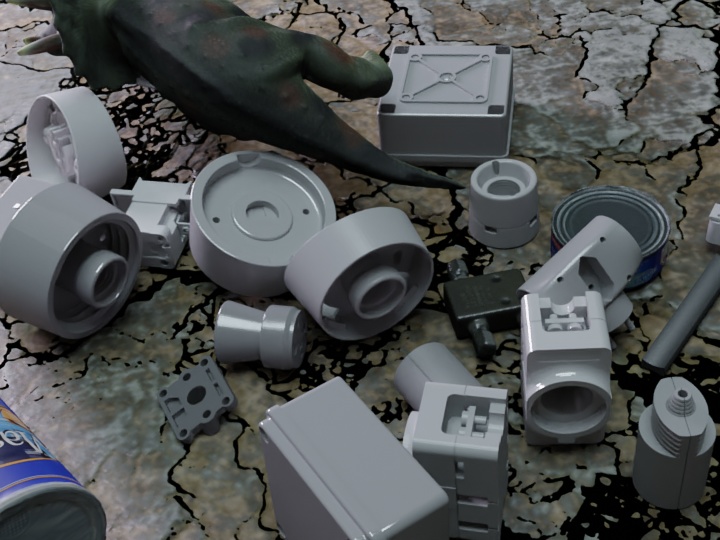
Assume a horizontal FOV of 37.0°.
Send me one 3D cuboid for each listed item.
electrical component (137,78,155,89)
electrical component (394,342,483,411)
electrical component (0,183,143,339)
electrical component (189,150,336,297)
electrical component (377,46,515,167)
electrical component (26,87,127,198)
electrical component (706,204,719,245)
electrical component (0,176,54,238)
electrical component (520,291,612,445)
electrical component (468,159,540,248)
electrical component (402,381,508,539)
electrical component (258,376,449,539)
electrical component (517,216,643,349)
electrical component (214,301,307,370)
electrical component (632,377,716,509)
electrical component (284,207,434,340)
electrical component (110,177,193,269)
[{"bbox_3d":[-0.192,-0.221,1.013,0.099,0.099,0.064,-21,39,-14],"label":"electrical component"},{"bbox_3d":[0.061,0.087,0.685,0.043,0.043,0.081,-26,46,-19],"label":"electrical component"},{"bbox_3d":[-0.203,-0.002,0.775,0.060,0.108,0.108,24,51,22],"label":"electrical component"},{"bbox_3d":[-0.077,-0.030,0.810,0.108,0.060,0.108,9,53,-12],"label":"electrical component"},{"bbox_3d":[0.075,-0.141,0.918,0.109,0.056,0.108,2,44,10],"label":"electrical component"},{"bbox_3d":[-0.238,-0.100,0.892,0.064,0.099,0.099,-26,46,-28],"label":"electrical component"},{"bbox_3d":[0.295,-0.041,0.773,0.078,0.057,0.058,16,35,23],"label":"electrical component"},{"bbox_3d":[-0.260,-0.023,0.836,0.062,0.061,0.096,15,47,22],"label":"electrical component"},{"bbox_3d":[0.126,0.065,0.666,0.050,0.089,0.055,-3,43,5],"label":"electrical component"},{"bbox_3d":[0.110,-0.052,0.825,0.055,0.047,0.055,-4,43,4],"label":"electrical component"},{"bbox_3d":[0.056,0.112,0.626,0.056,0.089,0.050,5,44,13],"label":"electrical component"},{"bbox_3d":[-0.002,0.135,0.597,0.056,0.108,0.109,-26,46,-22],"label":"electrical component"},{"bbox_3d":[0.158,0.018,0.727,0.077,0.079,0.043,-42,16,-12],"label":"electrical component"},{"bbox_3d":[-0.068,0.046,0.747,0.055,0.045,0.045,5,44,12],"label":"electrical component"},{"bbox_3d":[0.184,0.098,0.629,0.043,0.081,0.043,-4,43,4],"label":"electrical component"},{"bbox_3d":[0.000,0.000,0.752,0.099,0.099,0.064,-23,51,-16],"label":"electrical component"},{"bbox_3d":[-0.159,-0.036,0.850,0.081,0.042,0.063,4,48,14],"label":"electrical component"}]
